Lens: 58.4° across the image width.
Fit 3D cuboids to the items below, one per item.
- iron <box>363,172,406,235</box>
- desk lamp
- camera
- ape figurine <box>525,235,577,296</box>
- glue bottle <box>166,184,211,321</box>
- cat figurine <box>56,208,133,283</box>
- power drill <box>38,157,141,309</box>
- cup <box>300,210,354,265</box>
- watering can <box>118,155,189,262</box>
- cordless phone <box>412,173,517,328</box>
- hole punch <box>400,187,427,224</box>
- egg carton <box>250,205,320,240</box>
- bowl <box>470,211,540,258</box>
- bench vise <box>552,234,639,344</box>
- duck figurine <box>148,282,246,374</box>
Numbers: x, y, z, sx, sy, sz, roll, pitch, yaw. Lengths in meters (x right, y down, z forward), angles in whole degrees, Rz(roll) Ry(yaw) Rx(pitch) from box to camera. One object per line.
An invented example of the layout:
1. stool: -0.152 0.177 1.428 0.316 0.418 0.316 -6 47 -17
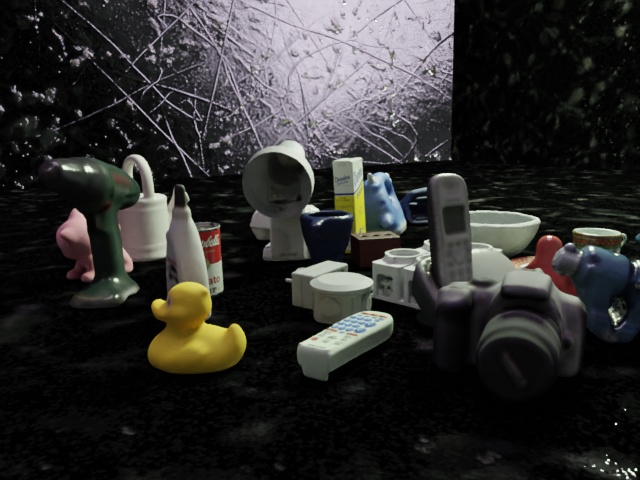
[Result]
1. iron: 0.137 -0.090 1.291 0.118 0.141 0.259 2 12 17
2. desk lamp: -0.062 -0.071 1.037 0.118 0.213 0.203 0 12 6
3. camera: 0.171 0.084 0.535 0.142 0.101 0.137 4 13 23
4. ape figurine: 0.307 0.039 0.764 0.077 0.092 0.076 9 15 40
5. glue bottle: -0.173 0.015 0.730 0.037 0.173 0.077 -10 14 -36
6. cat figurine: -0.377 0.005 0.941 0.067 0.118 0.128 6 14 32
7. power drill: -0.314 -0.015 0.808 0.075 0.208 0.229 -1 12 2
8. cup: 0.009 0.003 0.963 0.091 0.095 0.118 2 12 16
9. watering can: -0.335 -0.064 1.086 0.100 0.194 0.173 5 13 26
10. cordless phone: 0.180 0.013 0.673 0.148 0.185 0.093 -9 14 -33
11. hole punch: 0.249 -0.087 1.387 0.109 0.091 0.101 -4 12 -12
12. egg carton: -0.071 -0.037 1.235 0.150 0.069 0.107 2 12 17
13. bowl: 0.302 -0.005 1.022 0.167 0.075 0.167 -1 12 1
14. bench vise: 0.368 0.004 0.610 0.207 0.220 0.121 -3 12 -8
15. duck figurine: -0.129 0.087 0.593 0.104 0.086 0.078 1 12 13
